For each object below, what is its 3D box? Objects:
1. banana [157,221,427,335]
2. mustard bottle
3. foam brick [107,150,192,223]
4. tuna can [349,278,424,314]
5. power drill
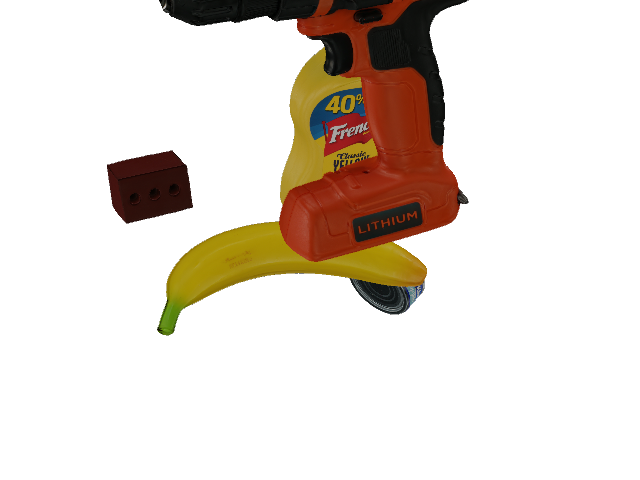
[{"bbox_3d":[-0.025,0.018,0.747,0.197,0.069,0.037,-11,-18,-17],"label":"banana"},{"bbox_3d":[0.020,-0.107,0.905,0.096,0.192,0.058,-9,40,-20],"label":"mustard bottle"},{"bbox_3d":[-0.186,-0.059,1.157,0.078,0.053,0.051,-15,30,-18],"label":"foam brick"},{"bbox_3d":[0.074,0.043,1.218,0.086,0.086,0.033,0,38,50],"label":"tuna can"},{"bbox_3d":[0.010,-0.084,0.571,0.184,0.188,0.057,-14,35,-17],"label":"power drill"}]
